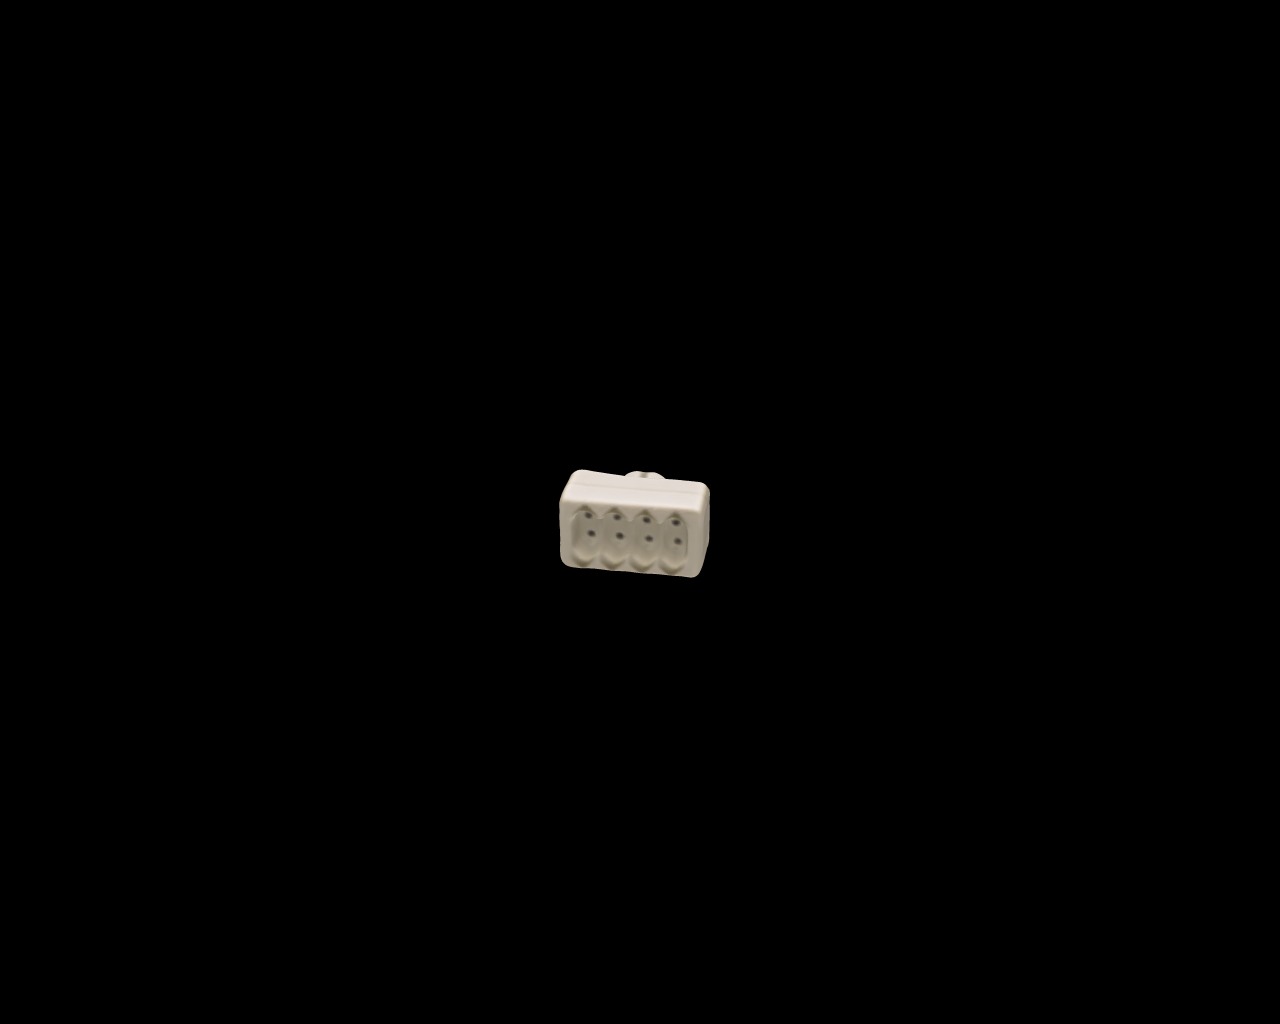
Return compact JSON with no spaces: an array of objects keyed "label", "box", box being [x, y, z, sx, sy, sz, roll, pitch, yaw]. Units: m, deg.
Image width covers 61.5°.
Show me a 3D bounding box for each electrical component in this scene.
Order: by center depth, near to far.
[{"label":"electrical component","box":[0.001,-0.003,0.650,0.083,0.047,0.076,6,32,9]}]
